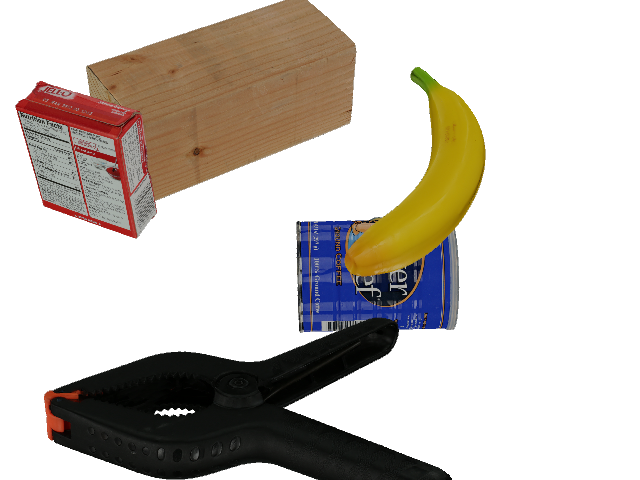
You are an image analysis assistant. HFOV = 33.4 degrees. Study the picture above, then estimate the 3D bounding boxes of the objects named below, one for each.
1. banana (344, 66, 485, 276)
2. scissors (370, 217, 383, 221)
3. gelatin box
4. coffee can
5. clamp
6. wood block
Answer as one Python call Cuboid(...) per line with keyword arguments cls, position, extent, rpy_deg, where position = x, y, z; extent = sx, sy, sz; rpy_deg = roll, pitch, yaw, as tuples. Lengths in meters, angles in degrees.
Cuboid(cls="banana", position=(0.072, -0.040, 0.718), extent=(0.069, 0.197, 0.037), rpy_deg=(14, -42, 8))
Cuboid(cls="scissors", position=(0.059, 0.010, 1.249), extent=(0.096, 0.016, 0.201), rpy_deg=(37, 31, 31))
Cuboid(cls="gelatin box", position=(-0.144, -0.050, 0.668), extent=(0.073, 0.089, 0.030), rpy_deg=(18, 49, 17))
Cuboid(cls="coffee can", position=(0.050, 0.031, 0.969), extent=(0.140, 0.103, 0.103), rpy_deg=(-1, 0, 0))
Cuboid(cls="clamp", position=(-0.039, 0.087, 0.580), extent=(0.210, 0.036, 0.164), rpy_deg=(2, 25, -1))
Cuboid(cls="wood block", position=(-0.080, -0.122, 0.904), extent=(0.205, 0.091, 0.090), rpy_deg=(-24, 52, -24))
